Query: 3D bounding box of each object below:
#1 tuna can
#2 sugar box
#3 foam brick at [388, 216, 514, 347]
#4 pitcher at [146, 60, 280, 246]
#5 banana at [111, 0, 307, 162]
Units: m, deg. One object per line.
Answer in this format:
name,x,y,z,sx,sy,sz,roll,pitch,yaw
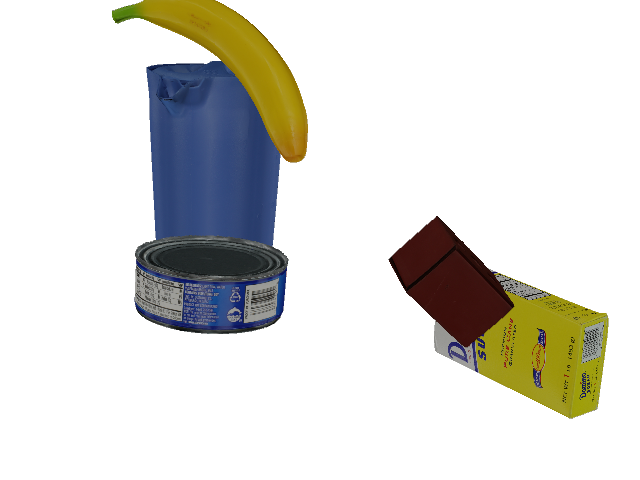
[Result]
tuna can,-0.062,0.024,0.602,0.086,0.034,0.086,4,14,-1
sugar box,0.181,0.088,0.993,0.048,0.093,0.176,-11,21,-39
foam brick,0.099,0.032,0.810,0.078,0.051,0.053,43,12,-28
pitcher,-0.096,-0.052,1.040,0.149,0.243,0.145,-2,15,-17
banana,-0.071,-0.140,0.837,0.198,0.069,0.037,39,-6,15
